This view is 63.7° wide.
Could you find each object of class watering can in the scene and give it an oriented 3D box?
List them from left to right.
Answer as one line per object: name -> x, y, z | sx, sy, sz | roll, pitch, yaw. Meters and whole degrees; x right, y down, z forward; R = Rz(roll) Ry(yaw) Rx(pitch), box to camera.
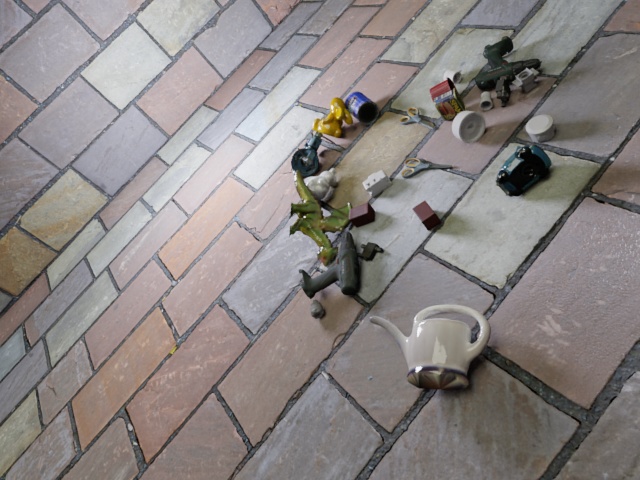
watering can -> 0.269, 0.275, 1.334 | 0.345, 0.102, 0.229 | -11, 49, 34

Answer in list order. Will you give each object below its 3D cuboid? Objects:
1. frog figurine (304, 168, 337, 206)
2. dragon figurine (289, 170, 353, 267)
frog figurine -> 0.002, -0.226, 2.041 | 0.159, 0.122, 0.138 | -56, 18, 3
dragon figurine -> 0.006, -0.096, 1.898 | 0.243, 0.119, 0.419 | 3, 60, 1
